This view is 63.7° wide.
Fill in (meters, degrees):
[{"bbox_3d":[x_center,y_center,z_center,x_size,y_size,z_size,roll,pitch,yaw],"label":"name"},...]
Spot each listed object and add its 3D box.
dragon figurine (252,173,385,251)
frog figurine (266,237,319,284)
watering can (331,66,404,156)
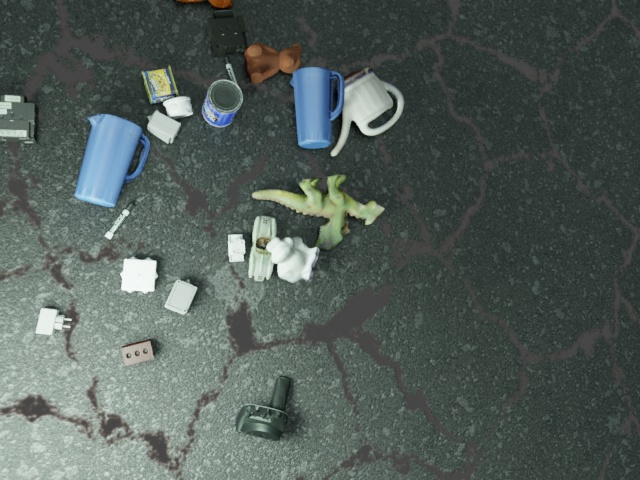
[{"bbox_3d":[0.005,-0.082,1.639,0.411,0.122,0.242,-13,96,-11],"label":"dragon figurine"},{"bbox_3d":[-0.095,0.053,1.568,0.159,0.123,0.137,21,95,-17],"label":"frog figurine"},{"bbox_3d":[0.128,-0.440,1.717,0.351,0.103,0.224,-35,94,-21],"label":"watering can"}]
